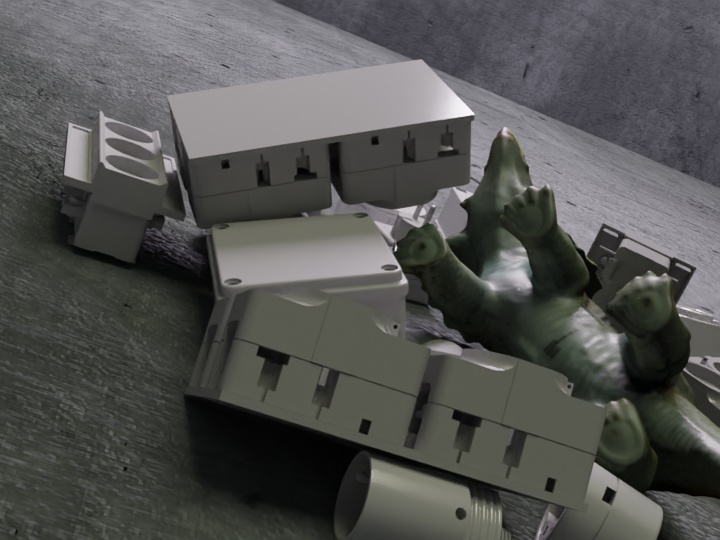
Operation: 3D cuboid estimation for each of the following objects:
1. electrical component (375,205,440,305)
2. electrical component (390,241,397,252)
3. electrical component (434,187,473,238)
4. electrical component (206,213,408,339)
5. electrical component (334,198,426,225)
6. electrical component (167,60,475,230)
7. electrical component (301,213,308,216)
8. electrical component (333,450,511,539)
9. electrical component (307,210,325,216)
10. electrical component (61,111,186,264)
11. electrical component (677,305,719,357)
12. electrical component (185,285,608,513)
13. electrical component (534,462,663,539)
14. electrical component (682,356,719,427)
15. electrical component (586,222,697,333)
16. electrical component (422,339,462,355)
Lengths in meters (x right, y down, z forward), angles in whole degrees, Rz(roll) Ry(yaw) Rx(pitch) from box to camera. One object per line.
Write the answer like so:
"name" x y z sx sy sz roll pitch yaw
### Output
"electrical component" 0.041 -0.022 0.883 0.047 0.076 0.065 15 19 -29
"electrical component" 0.000 0.000 0.794 0.057 0.058 0.078 19 17 -5
"electrical component" 0.137 -0.028 1.067 0.109 0.056 0.108 20 17 -12
"electrical component" -0.035 0.011 0.652 0.109 0.056 0.108 -5 23 -10
"electrical component" 0.015 -0.050 0.976 0.080 0.051 0.080 22 16 -7
"electrical component" -0.028 -0.085 0.735 0.186 0.060 0.105 -10 33 -12
"electrical component" -0.061 -0.035 0.765 0.052 0.073 0.138 39 7 -31
"electrical component" 0.033 0.117 0.504 0.081 0.043 0.043 19 17 -15
"electrical component" -0.055 -0.046 0.875 0.077 0.047 0.066 8 23 -42
"electrical component" -0.165 -0.056 0.729 0.079 0.063 0.121 18 18 -20
"electrical component" 0.315 0.069 1.041 0.099 0.064 0.099 15 6 -2
"electrical component" 0.016 0.062 0.545 0.186 0.060 0.105 20 -10 -15
"electrical component" 0.125 0.133 0.561 0.047 0.055 0.055 30 17 6
"electrical component" 0.279 0.109 0.830 0.150 0.061 0.089 6 25 -47
"electrical component" 0.198 0.036 0.842 0.079 0.121 0.063 27 20 11
"electrical component" 0.052 0.078 0.647 0.079 0.043 0.077 29 17 18
